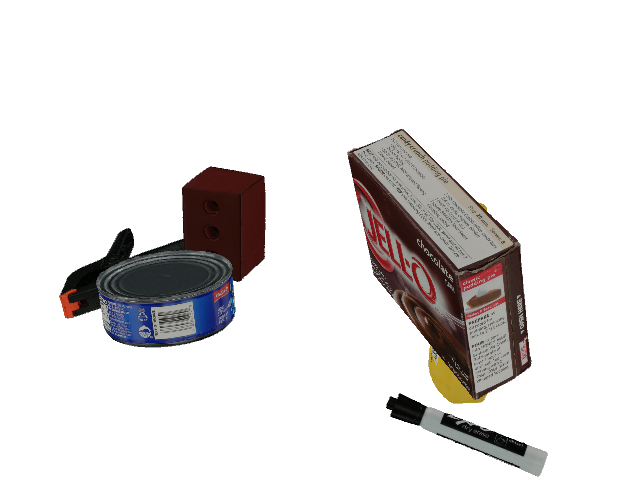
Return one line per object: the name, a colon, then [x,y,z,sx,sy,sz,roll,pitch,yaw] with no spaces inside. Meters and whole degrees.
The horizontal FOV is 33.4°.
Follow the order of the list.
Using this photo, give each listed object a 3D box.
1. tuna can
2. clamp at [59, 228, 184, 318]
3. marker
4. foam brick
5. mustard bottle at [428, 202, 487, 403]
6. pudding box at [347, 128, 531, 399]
tuna can: [-0.097,0.036,0.677,0.086,0.034,0.086,-4,19,1]
clamp: [-0.213,0.033,1.175,0.120,0.039,0.171,-4,27,29]
marker: [0.106,0.141,0.783,0.121,0.020,0.020,21,4,11]
foam brick: [-0.079,-0.014,0.880,0.053,0.078,0.051,9,23,20]
mustard bottle: [0.136,0.051,0.996,0.058,0.192,0.096,-1,31,-2]
pudding box: [0.059,0.010,0.537,0.039,0.090,0.114,-27,43,-13]
